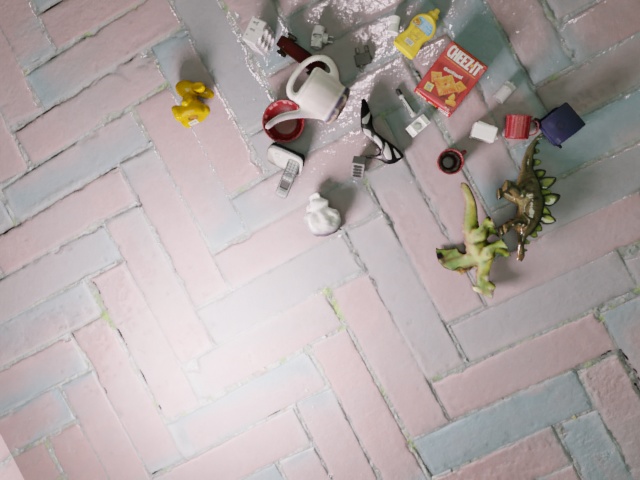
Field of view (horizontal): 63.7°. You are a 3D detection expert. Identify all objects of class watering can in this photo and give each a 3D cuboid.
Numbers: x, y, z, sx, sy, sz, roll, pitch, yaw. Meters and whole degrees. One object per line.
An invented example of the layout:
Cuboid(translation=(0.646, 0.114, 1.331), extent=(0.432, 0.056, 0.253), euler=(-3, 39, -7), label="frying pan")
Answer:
Cuboid(translation=(-0.030, -0.499, 1.864), extent=(0.223, 0.104, 0.349), euler=(33, 84, -10), label="watering can")

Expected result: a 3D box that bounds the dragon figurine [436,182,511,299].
Cuboid(translation=(0.534, 0.020, 1.864), extent=(0.241, 0.123, 0.411), euler=(-33, 87, 15), label="dragon figurine")

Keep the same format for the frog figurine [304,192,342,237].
Cuboid(translation=(0.006, -0.096, 1.905), extent=(0.137, 0.124, 0.158), euler=(-5, 106, 26), label="frog figurine")
